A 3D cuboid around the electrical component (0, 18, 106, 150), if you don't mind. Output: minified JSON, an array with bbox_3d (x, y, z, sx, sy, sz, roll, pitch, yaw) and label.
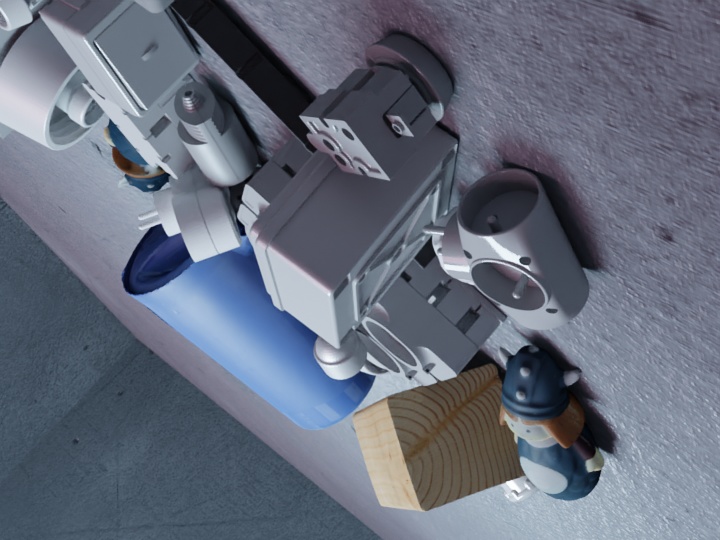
[{"bbox_3d":[-0.232,-0.146,0.856,0.060,0.108,0.108,34,165,7],"label":"electrical component"}]

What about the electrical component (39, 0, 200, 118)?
[{"bbox_3d":[-0.157,-0.156,0.706,0.061,0.061,0.096,32,163,35],"label":"electrical component"}]

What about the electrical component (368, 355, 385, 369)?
[{"bbox_3d":[0.015,0.038,0.846,0.080,0.051,0.080,39,166,12],"label":"electrical component"}]

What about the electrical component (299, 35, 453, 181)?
[{"bbox_3d":[0.011,-0.077,0.505,0.048,0.055,0.066,50,164,-29],"label":"electrical component"}]

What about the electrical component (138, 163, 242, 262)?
[{"bbox_3d":[-0.141,-0.050,0.855,0.138,0.074,0.052,-114,5,-61],"label":"electrical component"}]

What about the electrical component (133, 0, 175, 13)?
[{"bbox_3d":[-0.126,-0.183,0.566,0.089,0.050,0.055,37,164,20],"label":"electrical component"}]

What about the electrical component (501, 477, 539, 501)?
[{"bbox_3d":[0.131,0.164,0.925,0.062,0.048,0.048,49,166,1],"label":"electrical component"}]

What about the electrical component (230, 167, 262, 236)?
[{"bbox_3d":[-0.075,-0.049,0.840,0.045,0.045,0.055,36,164,24],"label":"electrical component"}]

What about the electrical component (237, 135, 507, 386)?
[{"bbox_3d":[0.000,0.000,0.752,0.186,0.060,0.105,42,166,0],"label":"electrical component"}]

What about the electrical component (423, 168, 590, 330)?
[{"bbox_3d":[0.068,-0.011,0.547,0.079,0.044,0.077,8,147,38],"label":"electrical component"}]

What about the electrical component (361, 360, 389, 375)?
[{"bbox_3d":[0.006,0.062,0.937,0.047,0.055,0.055,17,152,51],"label":"electrical component"}]

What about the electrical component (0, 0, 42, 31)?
[{"bbox_3d":[-0.174,-0.156,0.550,0.066,0.055,0.048,48,163,-18],"label":"electrical component"}]

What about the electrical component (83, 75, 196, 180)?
[{"bbox_3d":[-0.152,-0.122,0.807,0.050,0.055,0.089,27,160,46],"label":"electrical component"}]

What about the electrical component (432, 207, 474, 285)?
[{"bbox_3d":[0.062,-0.009,0.612,0.035,0.035,0.061,35,167,26],"label":"electrical component"}]

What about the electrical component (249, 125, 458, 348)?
[{"bbox_3d":[-0.001,-0.025,0.583,0.056,0.108,0.108,36,165,13],"label":"electrical component"}]

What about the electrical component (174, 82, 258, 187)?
[{"bbox_3d":[-0.108,-0.101,0.776,0.043,0.043,0.081,33,163,32],"label":"electrical component"}]

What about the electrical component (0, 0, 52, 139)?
[{"bbox_3d":[-0.289,-0.190,0.870,0.060,0.105,0.186,42,166,1],"label":"electrical component"}]
